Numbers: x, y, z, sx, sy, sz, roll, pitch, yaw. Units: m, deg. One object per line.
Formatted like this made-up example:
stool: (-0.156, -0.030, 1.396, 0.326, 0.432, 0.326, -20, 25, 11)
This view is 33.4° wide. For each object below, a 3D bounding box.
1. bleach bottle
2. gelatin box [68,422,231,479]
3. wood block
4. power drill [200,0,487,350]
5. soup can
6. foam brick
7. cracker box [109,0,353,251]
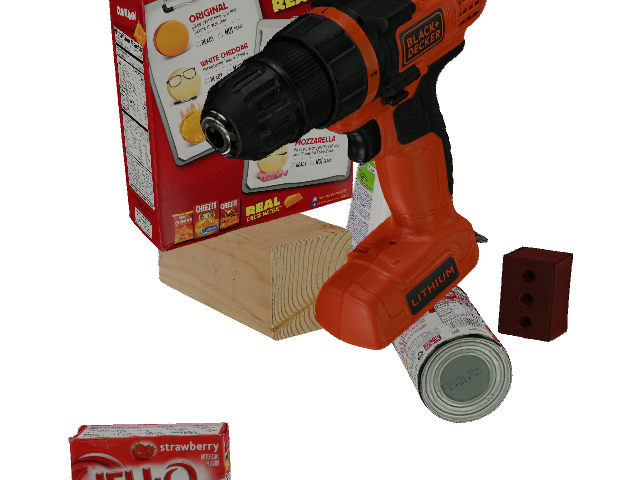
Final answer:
bleach bottle: (0.075, -0.055, 1.242, 0.068, 0.251, 0.103, -2, 22, -23)
gelatin box: (-0.095, 0.143, 0.605, 0.089, 0.073, 0.030, -2, 6, 2)
wood block: (-0.068, 0.018, 1.030, 0.090, 0.090, 0.206, -12, 20, -36)
power drill: (0.024, -0.037, 0.547, 0.057, 0.187, 0.184, 26, 49, 36)
soup can: (0.091, 0.077, 0.765, 0.068, 0.068, 0.102, 0, 20, -9)
foam brick: (0.201, 0.050, 0.999, 0.053, 0.078, 0.051, 9, 15, 30)
cracker box: (-0.058, -0.116, 0.747, 0.163, 0.214, 0.072, -17, 33, -28)
